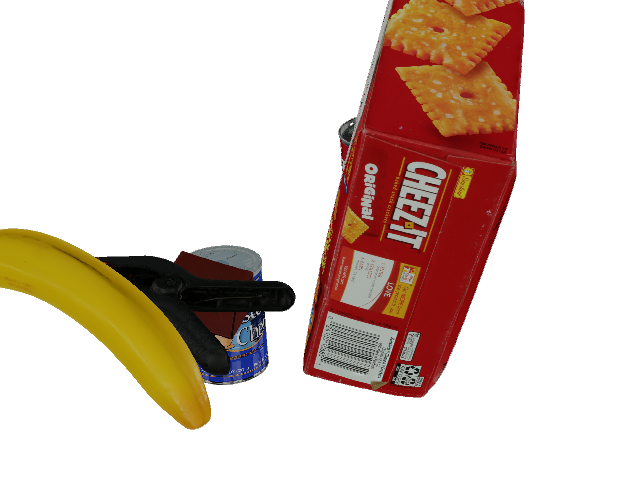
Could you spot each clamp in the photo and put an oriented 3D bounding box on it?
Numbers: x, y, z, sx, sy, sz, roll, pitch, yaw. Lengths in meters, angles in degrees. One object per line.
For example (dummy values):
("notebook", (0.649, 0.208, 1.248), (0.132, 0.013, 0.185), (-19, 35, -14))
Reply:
("clamp", (-0.108, 0.045, 0.849), (0.172, 0.039, 0.120), (24, 29, 26))

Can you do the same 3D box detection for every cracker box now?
("cracker box", (0.054, -0.053, 0.542), (0.072, 0.164, 0.213), (14, 45, 1))

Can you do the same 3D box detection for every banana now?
("banana", (-0.143, 0.041, 0.635), (0.198, 0.070, 0.037), (25, 27, 13))

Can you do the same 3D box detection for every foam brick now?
("foam brick", (-0.112, 0.054, 1.053), (0.078, 0.051, 0.053), (17, 33, 8))

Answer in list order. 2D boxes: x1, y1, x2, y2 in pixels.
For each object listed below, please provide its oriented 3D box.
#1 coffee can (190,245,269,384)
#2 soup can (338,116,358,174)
("coffee can", (-0.118, 0.090, 1.307), (0.103, 0.140, 0.103), (-2, 24, 1))
("soup can", (0.050, -0.034, 0.767), (0.068, 0.102, 0.068), (-4, 27, 2))
